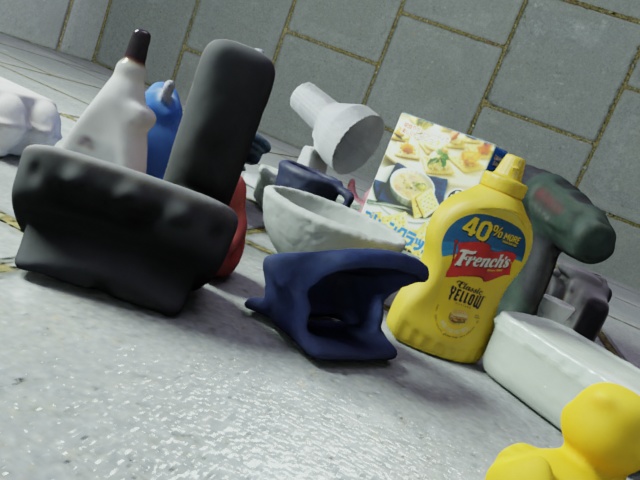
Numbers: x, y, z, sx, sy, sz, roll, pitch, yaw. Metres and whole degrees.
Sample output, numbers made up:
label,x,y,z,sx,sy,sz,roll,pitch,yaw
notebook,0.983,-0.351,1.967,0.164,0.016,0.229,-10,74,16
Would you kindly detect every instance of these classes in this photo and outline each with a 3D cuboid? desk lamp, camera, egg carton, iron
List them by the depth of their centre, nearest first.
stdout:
label,x,y,z,sx,sy,sz,roll,pitch,yaw
egg carton,-0.365,-0.143,0.631,0.150,0.069,0.107,25,11,14
iron,-0.194,-0.118,0.651,0.119,0.141,0.257,17,12,-21
camera,0.345,0.077,0.854,0.136,0.101,0.143,22,11,3
desk lamp,-0.011,-0.161,1.017,0.202,0.213,0.118,28,13,31

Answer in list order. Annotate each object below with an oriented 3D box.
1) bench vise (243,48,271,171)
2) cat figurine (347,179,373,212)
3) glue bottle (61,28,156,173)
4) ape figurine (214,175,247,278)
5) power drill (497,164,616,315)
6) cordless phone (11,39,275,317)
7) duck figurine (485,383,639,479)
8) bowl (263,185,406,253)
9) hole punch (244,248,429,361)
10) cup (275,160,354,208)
label,x,y,z,sx,sy,sz,roll,pitch,yaw
bench vise,-0.108,-0.154,0.782,0.122,0.220,0.206,16,12,-28
cat figurine,0.087,-0.064,0.995,0.127,0.118,0.067,31,14,40
glue bottle,-0.175,-0.094,0.488,0.078,0.173,0.037,24,11,10
ape figurine,-0.091,-0.016,0.489,0.076,0.092,0.077,12,15,-41
power drill,0.272,0.012,0.745,0.076,0.208,0.229,18,11,-16
cordless phone,-0.117,-0.057,0.391,0.148,0.185,0.094,18,12,-19
duck figurine,0.144,0.118,0.311,0.105,0.086,0.077,14,14,-36
bowl,0.006,0.002,0.632,0.167,0.075,0.167,21,11,-4
hole punch,0.013,0.035,0.447,0.109,0.091,0.100,11,15,-44
cup,-0.015,-0.044,0.761,0.117,0.095,0.092,27,12,27
